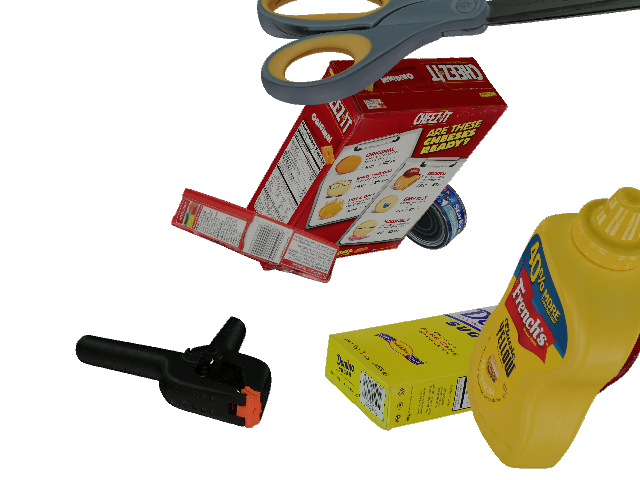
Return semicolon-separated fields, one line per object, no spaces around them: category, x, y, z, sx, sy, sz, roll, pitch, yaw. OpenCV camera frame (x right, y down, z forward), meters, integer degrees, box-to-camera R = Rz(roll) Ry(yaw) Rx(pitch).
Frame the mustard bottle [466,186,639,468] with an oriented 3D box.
mustard bottle;0.138;0.042;0.601;0.058;0.096;0.192;4;-42;-12

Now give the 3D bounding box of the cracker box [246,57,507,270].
cracker box;0.042;-0.069;0.965;0.163;0.072;0.214;-9;-32;-35

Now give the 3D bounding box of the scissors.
scissors;0.058;-0.095;0.505;0.202;0.096;0.016;9;-38;20

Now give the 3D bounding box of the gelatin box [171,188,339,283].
gelatin box;-0.042;-0.002;0.710;0.073;0.030;0.089;21;-1;43

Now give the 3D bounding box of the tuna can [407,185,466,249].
tuna can;0.123;-0.033;1.227;0.033;0.086;0.086;-40;24;-32

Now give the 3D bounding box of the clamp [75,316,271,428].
clamp;-0.096;0.109;0.925;0.164;0.036;0.210;-9;17;-36

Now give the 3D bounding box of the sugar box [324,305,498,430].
sugar box;0.103;0.098;0.864;0.175;0.048;0.093;-10;27;-28

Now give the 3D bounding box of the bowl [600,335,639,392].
bowl;0.268;0.081;1.052;0.161;0.162;0.055;0;-1;-30
